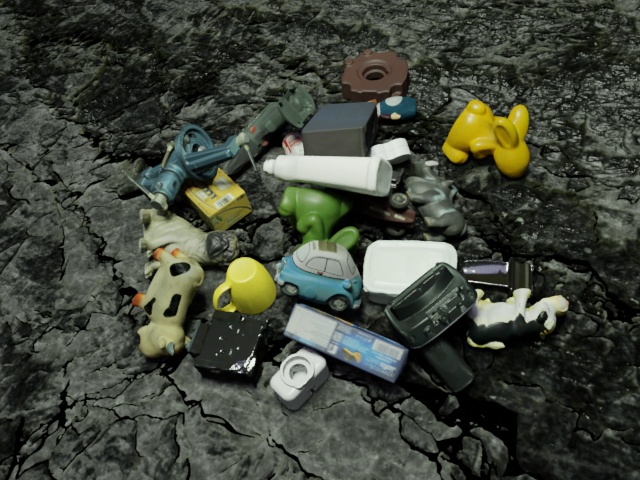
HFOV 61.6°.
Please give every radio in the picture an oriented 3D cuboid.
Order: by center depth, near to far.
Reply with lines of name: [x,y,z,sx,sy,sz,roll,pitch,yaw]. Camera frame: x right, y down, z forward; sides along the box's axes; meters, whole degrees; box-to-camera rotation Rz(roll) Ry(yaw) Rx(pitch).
radio: [0.049,-0.235,1.154,0.131,0.073,0.230,0,28,14]

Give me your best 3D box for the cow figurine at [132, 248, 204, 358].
cow figurine: [-0.270,0.124,0.973,0.127,0.085,0.194,27,94,25]

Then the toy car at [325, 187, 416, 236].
toy car: [0.095,-0.071,1.072,0.202,0.089,0.053,28,48,26]

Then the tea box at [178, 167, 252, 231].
tea box: [-0.238,-0.100,1.168,0.098,0.068,0.170,-36,55,-16]

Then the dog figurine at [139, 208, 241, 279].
dog figurine: [-0.264,-0.008,1.100,0.191,0.121,0.172,-6,55,-12]

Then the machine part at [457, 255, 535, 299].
machine part: [0.313,0.066,0.967,0.139,0.039,0.084,9,62,14]

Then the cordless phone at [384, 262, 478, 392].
cordless phone: [0.209,0.142,0.871,0.146,0.088,0.184,-39,85,-1]

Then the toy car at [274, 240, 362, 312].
toy car: [0.006,0.052,0.944,0.162,0.102,0.109,16,22,-6]

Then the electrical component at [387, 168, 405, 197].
electrical component: [0.115,-0.118,1.117,0.119,0.074,0.048,12,58,21]

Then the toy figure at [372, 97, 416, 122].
toy figure: [0.146,-0.303,1.259,0.155,0.057,0.064,-3,16,10]

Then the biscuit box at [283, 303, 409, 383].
biscuit box: [0.045,0.169,0.894,0.203,0.062,0.059,22,86,10]

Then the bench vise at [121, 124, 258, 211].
bench vise: [-0.253,-0.158,1.084,0.241,0.128,0.224,-13,31,25]

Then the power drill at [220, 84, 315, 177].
power drill: [-0.113,-0.245,1.199,0.086,0.207,0.232,42,52,-14]

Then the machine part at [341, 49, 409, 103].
machine part: [0.137,-0.399,1.330,0.179,0.056,0.179,-4,55,6]

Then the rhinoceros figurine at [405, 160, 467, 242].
rhinoceros figurine: [0.226,-0.082,1.069,0.112,0.073,0.190,-18,53,-1]

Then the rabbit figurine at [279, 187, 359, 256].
rabbit figurine: [-0.002,-0.003,1.048,0.159,0.121,0.170,6,73,6]

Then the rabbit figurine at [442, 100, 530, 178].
rabbit figurine: [0.365,-0.207,1.105,0.122,0.162,0.173,-34,73,-29]

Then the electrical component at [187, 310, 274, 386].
electrical component: [-0.161,0.188,0.950,0.134,0.058,0.115,5,53,13]

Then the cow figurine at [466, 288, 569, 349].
cow figurine: [0.328,0.134,0.894,0.167,0.068,0.098,-2,59,13]

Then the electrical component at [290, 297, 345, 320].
electrical component: [-0.009,0.121,0.978,0.078,0.045,0.102,-25,54,-7]
